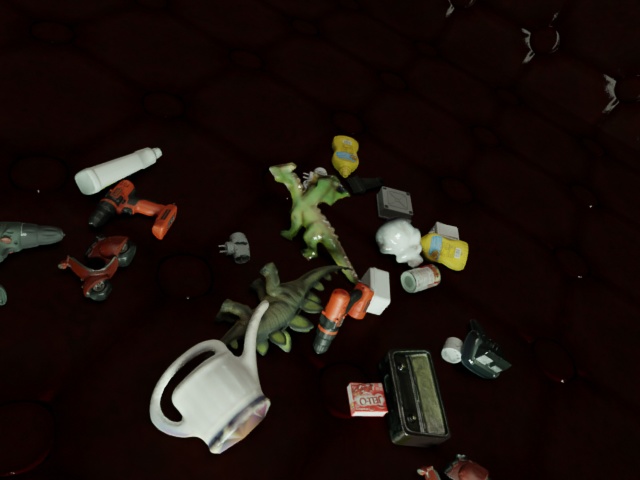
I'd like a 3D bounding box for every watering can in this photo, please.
[{"bbox_3d":[-0.193,0.300,1.117,0.352,0.102,0.226,-38,70,-23],"label":"watering can"}]

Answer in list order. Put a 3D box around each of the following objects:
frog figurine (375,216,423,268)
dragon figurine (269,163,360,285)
[{"bbox_3d":[0.250,0.013,1.599,0.137,0.120,0.162,-19,64,2],"label":"frog figurine"},{"bbox_3d":[0.005,-0.075,1.484,0.413,0.237,0.124,39,41,15],"label":"dragon figurine"}]
